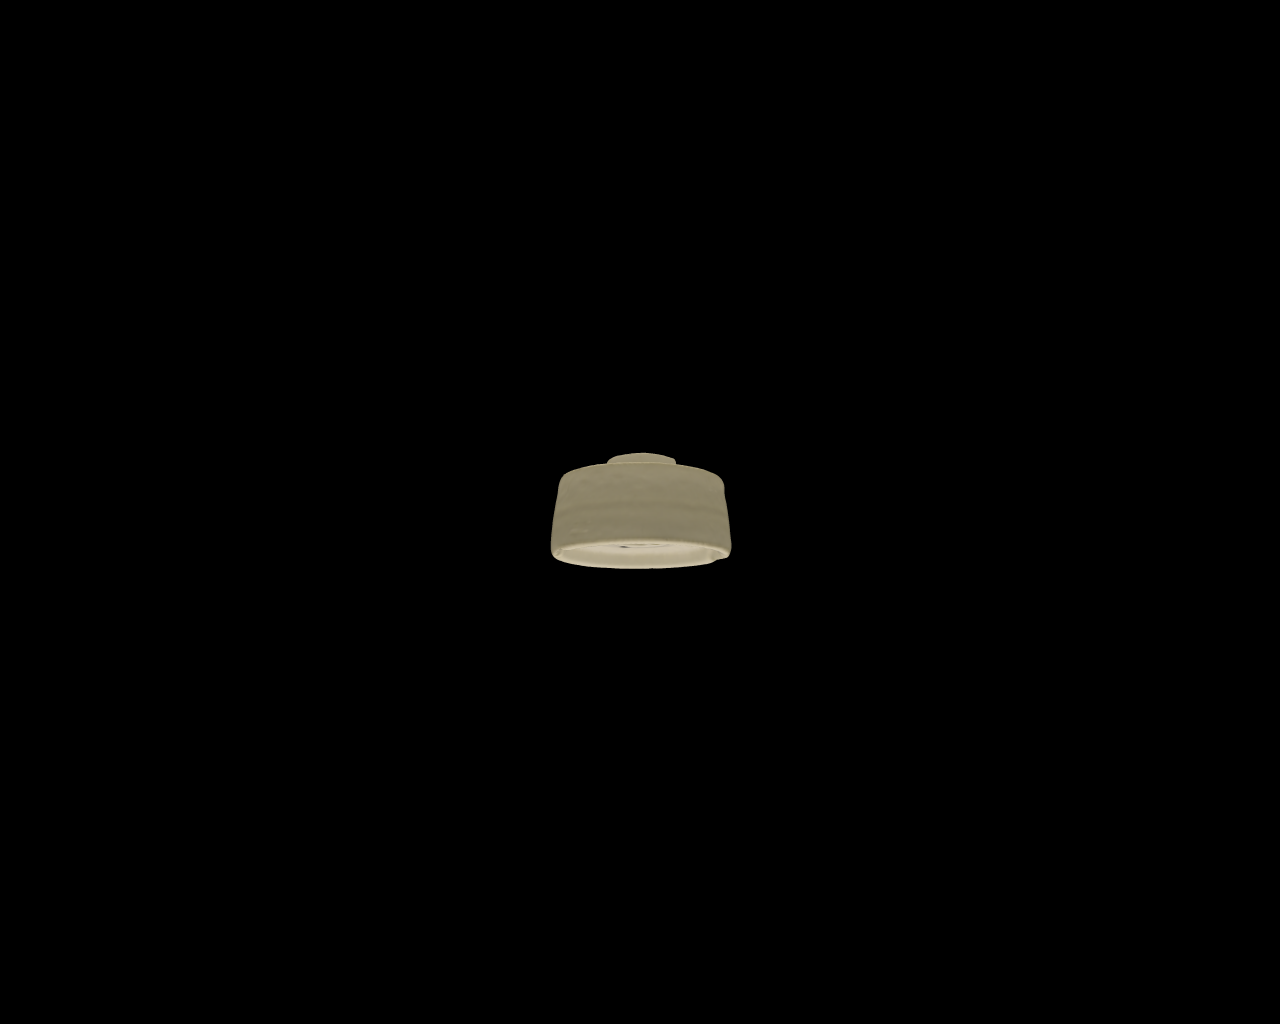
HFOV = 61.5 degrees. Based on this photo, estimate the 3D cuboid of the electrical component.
[{"bbox_3d":[0.001,-0.003,0.650,0.108,0.060,0.108,0,-11,0],"label":"electrical component"}]
